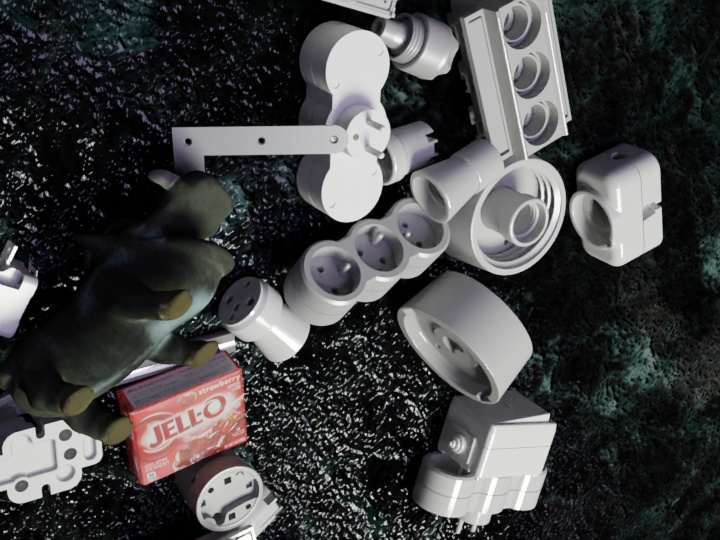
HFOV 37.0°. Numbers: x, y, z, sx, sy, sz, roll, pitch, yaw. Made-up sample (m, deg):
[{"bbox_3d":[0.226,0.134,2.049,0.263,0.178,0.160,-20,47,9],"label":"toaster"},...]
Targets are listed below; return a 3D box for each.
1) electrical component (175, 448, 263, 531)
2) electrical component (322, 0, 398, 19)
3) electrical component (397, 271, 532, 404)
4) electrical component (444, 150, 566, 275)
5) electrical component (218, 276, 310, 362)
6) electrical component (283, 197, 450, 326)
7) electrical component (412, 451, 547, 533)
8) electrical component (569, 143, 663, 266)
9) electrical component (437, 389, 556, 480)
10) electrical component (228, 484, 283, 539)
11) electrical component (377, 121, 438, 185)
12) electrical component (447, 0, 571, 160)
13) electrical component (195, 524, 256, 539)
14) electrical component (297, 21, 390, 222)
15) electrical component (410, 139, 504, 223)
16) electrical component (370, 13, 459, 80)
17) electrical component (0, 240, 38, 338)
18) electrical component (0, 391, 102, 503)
[{"bbox_3d":[-0.109,0.162,0.819,0.055,0.047,0.055,-15,119,-29],"label":"electrical component"},{"bbox_3d":[-0.012,-0.208,0.712,0.096,0.061,0.061,3,109,-44],"label":"electrical component"},{"bbox_3d":[0.090,0.049,0.871,0.060,0.108,0.108,-44,129,-18],"label":"electrical component"},{"bbox_3d":[0.118,-0.048,0.873,0.108,0.060,0.108,-15,119,-29],"label":"electrical component"},{"bbox_3d":[-0.071,0.036,0.789,0.045,0.045,0.055,-52,130,-4],"label":"electrical component"},{"bbox_3d":[0.000,0.000,0.815,0.138,0.052,0.073,-28,169,-34],"label":"electrical component"},{"bbox_3d":[0.107,0.209,0.989,0.138,0.052,0.073,4,108,-36],"label":"electrical component"},{"bbox_3d":[0.226,-0.055,0.948,0.059,0.054,0.095,-26,124,-23],"label":"electrical component"},{"bbox_3d":[0.119,0.145,0.961,0.096,0.062,0.061,4,108,-36],"label":"electrical component"},{"bbox_3d":[-0.089,0.194,0.854,0.046,0.040,0.040,-42,129,-20],"label":"electrical component"},{"bbox_3d":[0.031,-0.089,0.807,0.046,0.040,0.040,-24,123,-32],"label":"electrical component"},{"bbox_3d":[0.112,-0.154,0.817,0.079,0.063,0.121,-31,126,-20],"label":"electrical component"},{"bbox_3d":[-0.099,0.265,0.808,0.079,0.063,0.121,-20,112,-28],"label":"electrical component"},{"bbox_3d":[-0.004,-0.099,0.755,0.052,0.074,0.138,-12,117,-31],"label":"electrical component"},{"bbox_3d":[0.076,-0.070,0.807,0.065,0.044,0.044,-34,127,-23],"label":"electrical component"},{"bbox_3d":[0.036,-0.164,0.773,0.062,0.043,0.043,14,103,-37],"label":"electrical component"},{"bbox_3d":[-0.238,0.010,0.662,0.064,0.042,0.081,23,97,-41],"label":"electrical component"},{"bbox_3d":[-0.219,0.113,0.713,0.078,0.057,0.058,-13,118,-30],"label":"electrical component"}]
